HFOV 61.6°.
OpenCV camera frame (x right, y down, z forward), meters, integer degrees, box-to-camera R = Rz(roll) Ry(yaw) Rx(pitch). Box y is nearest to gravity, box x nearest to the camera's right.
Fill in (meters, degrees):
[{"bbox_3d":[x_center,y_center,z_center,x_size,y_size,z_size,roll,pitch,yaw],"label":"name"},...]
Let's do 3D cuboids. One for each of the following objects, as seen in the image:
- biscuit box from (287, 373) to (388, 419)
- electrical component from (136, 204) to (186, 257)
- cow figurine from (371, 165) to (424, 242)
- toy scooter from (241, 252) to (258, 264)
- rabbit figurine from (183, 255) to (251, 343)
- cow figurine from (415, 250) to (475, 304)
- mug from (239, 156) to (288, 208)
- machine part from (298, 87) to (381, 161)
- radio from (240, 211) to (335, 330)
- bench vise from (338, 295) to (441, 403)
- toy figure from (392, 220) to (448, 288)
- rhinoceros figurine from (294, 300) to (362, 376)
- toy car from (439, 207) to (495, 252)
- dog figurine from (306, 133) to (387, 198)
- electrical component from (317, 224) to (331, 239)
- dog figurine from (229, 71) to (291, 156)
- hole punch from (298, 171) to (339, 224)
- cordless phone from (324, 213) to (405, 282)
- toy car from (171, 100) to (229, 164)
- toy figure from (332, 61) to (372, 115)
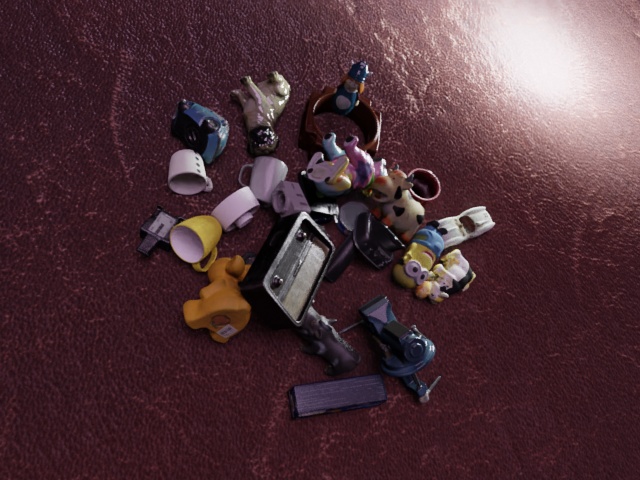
[{"bbox_3d":[0.038,0.325,1.119,0.203,0.059,0.063,-3,65,-19],"label":"biscuit box"},{"bbox_3d":[-0.348,-0.010,1.157,0.075,0.047,0.119,26,61,-5],"label":"electrical component"},{"bbox_3d":[0.187,-0.090,1.275,0.127,0.194,0.086,-51,45,3],"label":"cow figurine"},{"bbox_3d":[-0.081,0.049,1.202,0.184,0.075,0.135,-40,83,-26],"label":"toy scooter"},{"bbox_3d":[-0.197,0.096,1.104,0.121,0.162,0.173,32,28,-31],"label":"rabbit figurine"},{"bbox_3d":[0.304,0.105,1.308,0.167,0.068,0.098,-40,89,-28],"label":"cow figurine"},{"bbox_3d":[-0.140,-0.136,1.269,0.110,0.080,0.107,13,70,-1],"label":"mug"},{"bbox_3d":[0.053,-0.288,1.398,0.201,0.087,0.201,14,61,-11],"label":"machine part"},{"bbox_3d":[-0.062,0.057,1.093,0.131,0.073,0.230,52,42,-27],"label":"radio"},{"bbox_3d":[0.169,0.244,1.156,0.129,0.224,0.240,-35,110,-24],"label":"bench vise"},{"bbox_3d":[0.243,0.037,1.298,0.082,0.089,0.180,32,64,2],"label":"toy figure"},{"bbox_3d":[0.003,0.206,1.135,0.190,0.112,0.073,47,63,-2],"label":"rhinoceros figurine"},{"bbox_3d":[0.364,-0.030,1.393,0.202,0.056,0.073,-19,73,-25],"label":"toy car"},{"bbox_3d":[0.082,-0.143,1.281,0.219,0.109,0.191,43,67,-42],"label":"dog figurine"},{"bbox_3d":[-0.003,-0.004,1.255,0.094,0.021,0.063,25,49,-53],"label":"electrical component"},{"bbox_3d":[-0.124,-0.309,1.355,0.172,0.121,0.190,-19,87,-22],"label":"dog figurine"},{"bbox_3d":[-0.025,-0.093,1.291,0.115,0.092,0.142,8,58,-43],"label":"hole punch"},{"bbox_3d":[0.097,0.041,1.264,0.184,0.146,0.089,-50,46,-2],"label":"cordless phone"},{"bbox_3d":[-0.274,-0.263,1.280,0.162,0.109,0.103,43,37,17],"label":"toy car"},{"bbox_3d":[0.076,-0.366,1.304,0.064,0.154,0.058,4,62,-17],"label":"toy figure"}]
